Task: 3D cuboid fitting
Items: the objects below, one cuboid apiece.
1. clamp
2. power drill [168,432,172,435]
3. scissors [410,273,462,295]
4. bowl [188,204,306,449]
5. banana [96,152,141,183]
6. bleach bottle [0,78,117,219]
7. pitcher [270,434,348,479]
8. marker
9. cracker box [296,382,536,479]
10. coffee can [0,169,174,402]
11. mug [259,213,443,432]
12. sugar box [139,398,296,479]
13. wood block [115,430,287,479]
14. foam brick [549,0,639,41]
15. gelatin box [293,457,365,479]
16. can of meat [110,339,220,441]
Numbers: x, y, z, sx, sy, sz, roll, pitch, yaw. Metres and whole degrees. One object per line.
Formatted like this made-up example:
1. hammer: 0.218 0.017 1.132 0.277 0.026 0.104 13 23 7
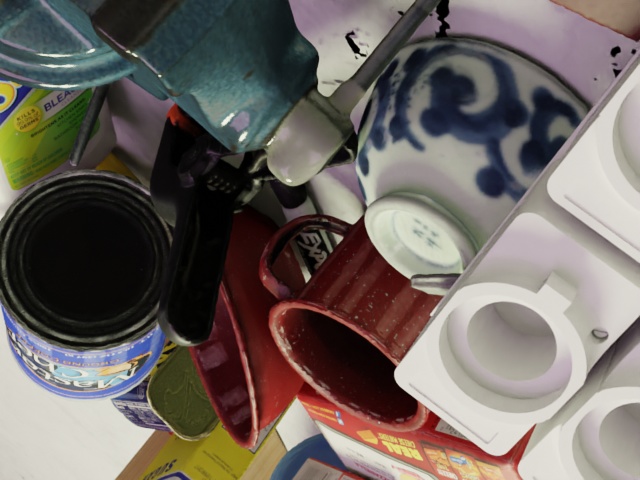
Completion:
1. clamp: -0.052 -0.022 0.511 0.039 0.120 0.172 42 178 -26
2. power drill: -0.172 0.077 0.870 0.188 0.057 0.185 36 152 7
3. scissors: 0.144 0.033 0.411 0.202 0.016 0.096 -7 140 30
4. bowl: -0.045 0.037 0.622 0.162 0.055 0.162 162 90 -72
5. banana: -0.190 -0.058 0.680 0.197 0.069 0.037 20 140 -7
6. bleach bottle: -0.173 -0.120 0.539 0.068 0.102 0.251 38 154 25
7. pitcher: 0.028 0.252 0.825 0.145 0.149 0.243 51 157 33
8. marker: -0.004 0.001 0.601 0.020 0.020 0.121 16 143 37
9. cracker box: 0.104 0.152 0.634 0.164 0.072 0.213 8 139 48
10. coffee can: -0.135 0.032 0.627 0.103 0.102 0.140 38 157 3
11. mug: 0.025 0.029 0.540 0.117 0.081 0.093 33 151 13
12. sugar box: -0.087 0.159 0.759 0.048 0.176 0.093 44 152 -9
13. wood block: -0.121 0.234 0.878 0.091 0.205 0.090 18 145 34
14. foam brick: 0.089 -0.107 0.300 0.053 0.051 0.078 32 151 12
15. gelatin box: 0.029 0.177 0.657 0.089 0.030 0.073 8 140 52
16. can of meat: -0.092 0.087 0.745 0.057 0.102 0.084 48 153 -19
